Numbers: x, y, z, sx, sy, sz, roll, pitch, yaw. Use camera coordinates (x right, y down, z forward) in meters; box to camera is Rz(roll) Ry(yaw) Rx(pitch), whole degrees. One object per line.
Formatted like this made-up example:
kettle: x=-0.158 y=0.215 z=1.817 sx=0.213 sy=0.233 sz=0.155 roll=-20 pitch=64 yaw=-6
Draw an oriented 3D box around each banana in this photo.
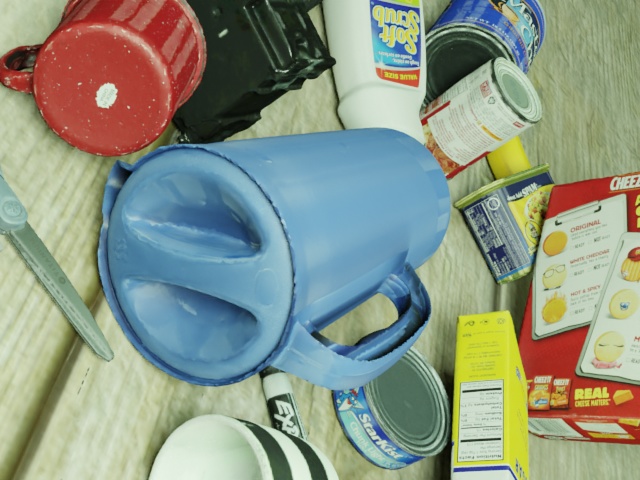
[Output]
banana: x=0.202 y=-0.051 z=1.032 sx=0.198 sy=0.037 sz=0.069 roll=59 pitch=32 yaw=5

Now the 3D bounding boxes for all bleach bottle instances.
bleach bottle: x=0.054 y=-0.155 z=0.916 sx=0.102 sy=0.068 sz=0.251 roll=21 pitch=50 yaw=-37

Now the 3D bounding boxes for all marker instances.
marker: x=-0.019 y=0.114 z=0.652 sx=0.020 sy=0.020 sz=0.121 roll=6 pitch=59 yaw=-48

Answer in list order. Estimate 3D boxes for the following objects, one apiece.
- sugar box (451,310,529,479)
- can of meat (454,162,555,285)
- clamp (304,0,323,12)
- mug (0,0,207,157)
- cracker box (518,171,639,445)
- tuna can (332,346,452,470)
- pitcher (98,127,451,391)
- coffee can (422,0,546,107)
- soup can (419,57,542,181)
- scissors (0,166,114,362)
sugar box: x=0.120 y=0.145 z=0.742 sx=0.176 sy=0.048 sz=0.093 roll=-84 pitch=159 yaw=-44
can of meat: x=0.180 y=-0.014 z=0.951 sx=0.101 sy=0.058 sz=0.084 roll=-19 pitch=81 yaw=-43
clamp: x=-0.034 y=-0.259 z=0.888 sx=0.164 sy=0.036 sz=0.210 roll=17 pitch=56 yaw=-2
mug: x=-0.130 y=-0.100 z=0.623 sx=0.117 sy=0.093 sz=0.081 roll=3 pitch=28 yaw=2
cracker box: x=0.249 y=0.052 z=0.840 sx=0.072 sy=0.164 sz=0.213 roll=36 pitch=61 yaw=-36
tuna can: x=0.049 y=0.111 z=0.723 sx=0.086 sy=0.034 sz=0.086 roll=30 pitch=43 yaw=-33
pitcher: x=-0.004 y=0.001 z=0.664 sx=0.242 sy=0.145 sz=0.149 roll=-20 pitch=100 yaw=-57
coffee can: x=0.153 y=-0.182 z=1.019 sx=0.103 sy=0.103 sz=0.140 roll=49 pitch=36 yaw=-11
soup can: x=0.134 y=-0.106 z=0.936 sx=0.068 sy=0.102 sz=0.068 roll=30 pitch=43 yaw=-32
scissors: x=-0.184 y=-0.017 z=0.562 sx=0.096 sy=0.016 sz=0.202 roll=-12 pitch=73 yaw=-52
